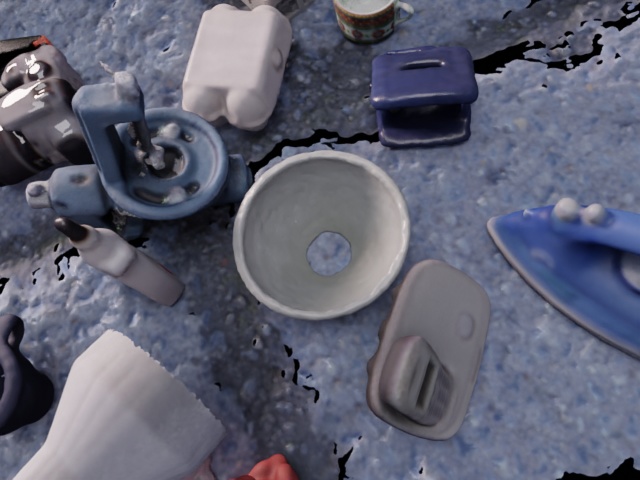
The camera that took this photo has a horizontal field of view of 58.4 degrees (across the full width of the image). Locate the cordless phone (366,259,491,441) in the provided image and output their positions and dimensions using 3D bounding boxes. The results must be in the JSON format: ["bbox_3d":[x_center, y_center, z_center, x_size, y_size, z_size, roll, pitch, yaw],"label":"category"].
[{"bbox_3d":[0.088,0.080,0.455,0.094,0.185,0.148,13,74,14],"label":"cordless phone"}]

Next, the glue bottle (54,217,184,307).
[{"bbox_3d":[-0.189,0.015,0.530,0.078,0.173,0.037,29,78,18],"label":"glue bottle"}]

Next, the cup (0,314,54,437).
[{"bbox_3d":[-0.298,0.134,0.548,0.091,0.095,0.118,12,73,13],"label":"cup"}]

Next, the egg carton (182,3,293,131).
[{"bbox_3d":[-0.090,-0.194,0.641,0.107,0.069,0.150,6,72,12],"label":"egg carton"}]

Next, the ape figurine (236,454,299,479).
[{"bbox_3d":[-0.059,0.220,0.481,0.077,0.092,0.076,1,71,10],"label":"ape figurine"}]

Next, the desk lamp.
[{"bbox_3d":[-0.156,0.184,0.444,0.117,0.214,0.203,32,79,18],"label":"desk lamp"}]

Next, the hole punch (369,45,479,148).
[{"bbox_3d":[0.102,-0.158,0.586,0.108,0.091,0.101,-3,71,8],"label":"hole punch"}]

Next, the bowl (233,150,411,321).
[{"bbox_3d":[0.005,0.002,0.555,0.167,0.075,0.167,-3,71,8],"label":"bowl"}]

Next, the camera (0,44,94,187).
[{"bbox_3d":[-0.328,-0.132,0.643,0.137,0.101,0.143,-28,69,-1],"label":"camera"}]

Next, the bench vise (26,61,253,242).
[{"bbox_3d":[-0.183,-0.062,0.531,0.207,0.220,0.121,-29,69,-1],"label":"bench vise"}]

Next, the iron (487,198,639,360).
[{"bbox_3d":[0.265,0.019,0.471,0.257,0.141,0.119,26,77,17],"label":"iron"}]
